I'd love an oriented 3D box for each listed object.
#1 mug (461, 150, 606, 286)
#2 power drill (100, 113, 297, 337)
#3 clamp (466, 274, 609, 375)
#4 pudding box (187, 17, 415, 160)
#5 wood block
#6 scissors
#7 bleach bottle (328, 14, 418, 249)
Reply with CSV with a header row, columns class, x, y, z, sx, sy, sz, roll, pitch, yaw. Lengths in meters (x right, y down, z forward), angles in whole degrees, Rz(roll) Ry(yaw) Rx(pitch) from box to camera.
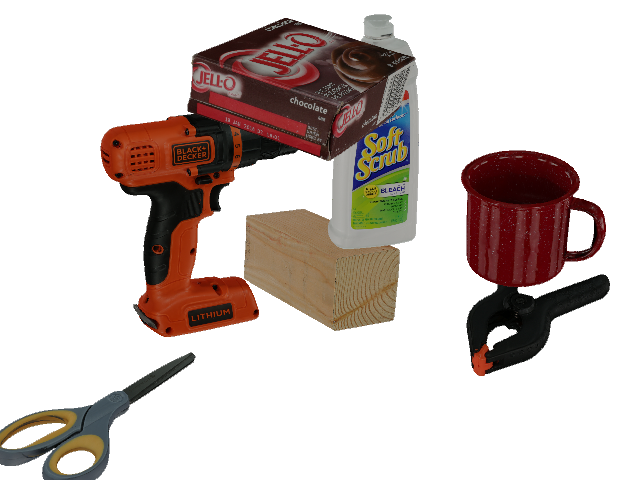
class,x,y,z,sx,sy,sz,roll,pitch,yaw
mug,0.171,-0.014,0.863,0.117,0.081,0.093,10,35,20
power drill,-0.094,-0.020,0.919,0.184,0.188,0.057,-10,21,-26
clamp,0.191,0.062,1.054,0.171,0.039,0.120,-36,45,-30
pudding box,-0.009,-0.089,0.607,0.090,0.039,0.113,22,27,18
wood block,-0.003,0.031,1.301,0.090,0.090,0.206,-7,19,-33
scissors,-0.159,0.143,0.850,0.201,0.016,0.096,-17,36,-37
bleach bottle,0.056,-0.118,1.164,0.102,0.251,0.068,-6,26,-9
